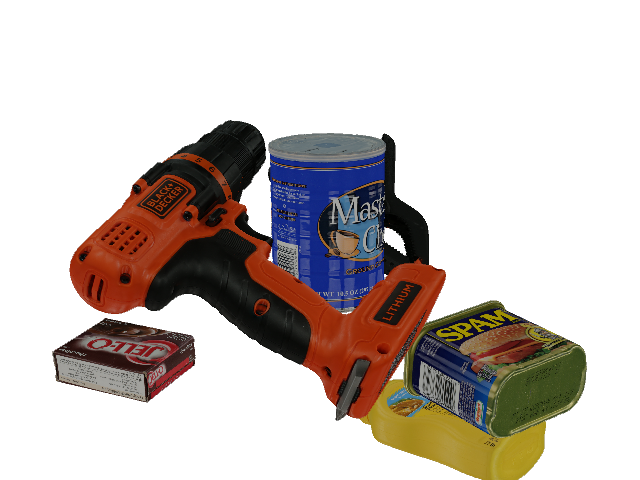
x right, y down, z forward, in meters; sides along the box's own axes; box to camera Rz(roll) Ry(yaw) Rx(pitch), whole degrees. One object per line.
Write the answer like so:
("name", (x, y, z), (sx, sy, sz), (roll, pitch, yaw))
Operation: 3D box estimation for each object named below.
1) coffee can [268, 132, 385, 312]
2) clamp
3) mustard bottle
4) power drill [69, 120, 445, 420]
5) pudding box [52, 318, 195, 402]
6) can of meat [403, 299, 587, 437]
("coffee can", (0.006, -0.018, 0.947), (0.103, 0.140, 0.103), (-1, 15, 0))
("clamp", (0.046, -0.031, 1.174), (0.164, 0.210, 0.036), (-12, -37, -21))
("mustard bottle", (0.105, 0.170, 0.998), (0.192, 0.058, 0.096), (12, 19, 38))
("power drill", (-0.026, 0.010, 0.629), (0.188, 0.057, 0.184), (26, 42, 11))
("pudding box", (-0.196, 0.118, 1.070), (0.114, 0.039, 0.089), (6, 20, 24))
("can of meat", (0.124, 0.090, 0.749), (0.101, 0.057, 0.084), (-14, 27, -35))
